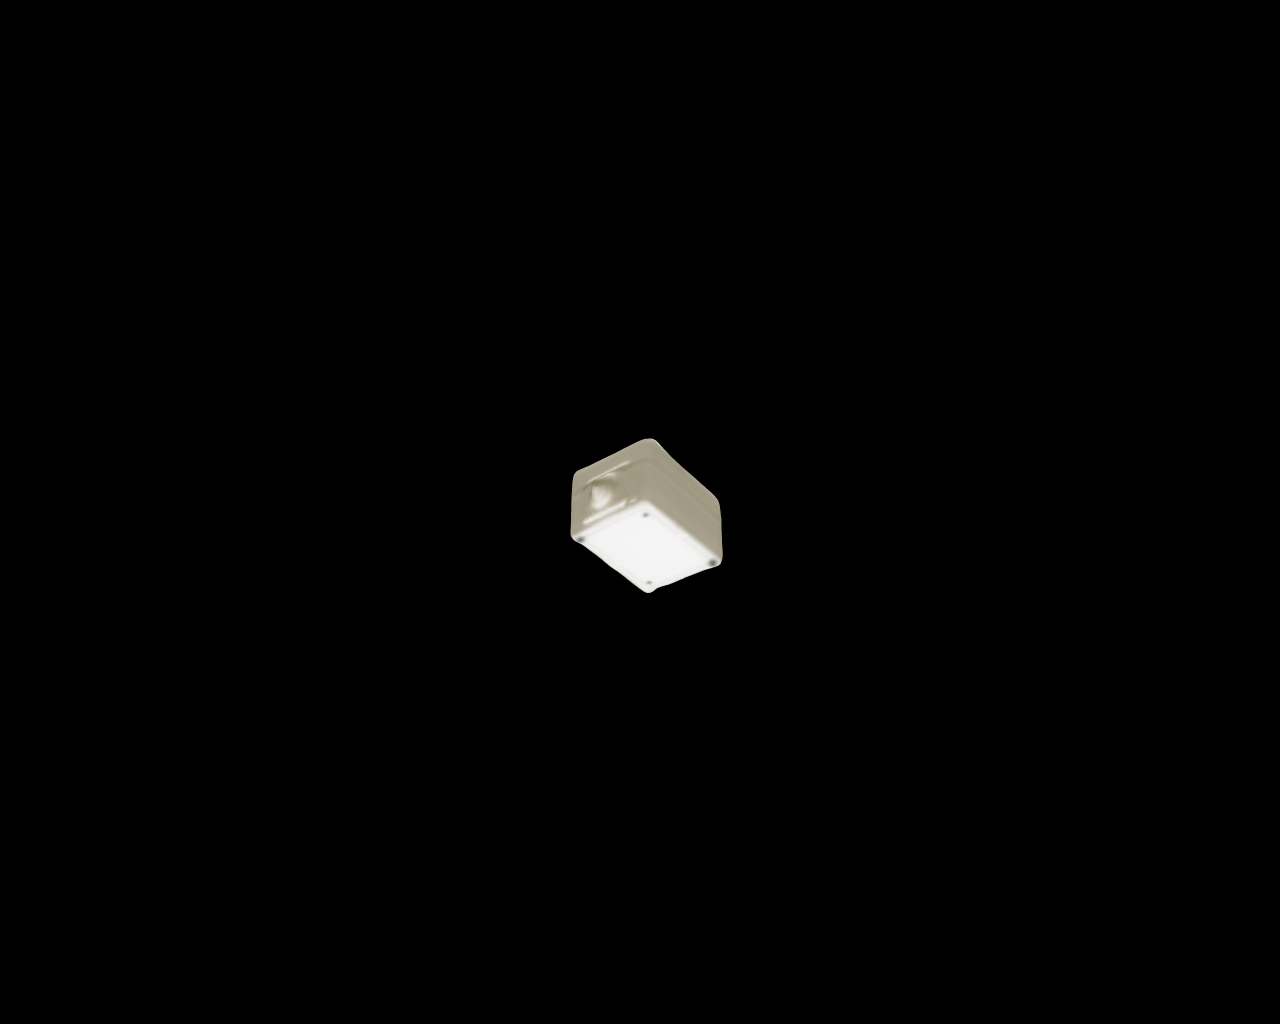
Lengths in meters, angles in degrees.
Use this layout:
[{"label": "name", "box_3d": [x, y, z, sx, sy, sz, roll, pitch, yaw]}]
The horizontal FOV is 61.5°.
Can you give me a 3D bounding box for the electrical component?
[{"label": "electrical component", "box_3d": [0.001, -0.003, 0.650, 0.061, 0.061, 0.096, -25, -44, 28]}]
